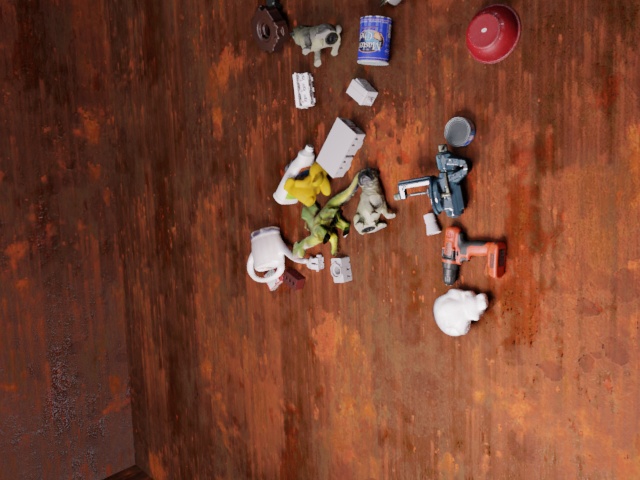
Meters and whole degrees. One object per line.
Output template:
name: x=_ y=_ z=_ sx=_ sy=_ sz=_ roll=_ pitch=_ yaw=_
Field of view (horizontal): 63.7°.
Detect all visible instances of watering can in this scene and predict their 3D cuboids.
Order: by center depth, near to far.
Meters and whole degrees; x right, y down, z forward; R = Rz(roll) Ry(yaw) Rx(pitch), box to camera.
watering can: x=-0.182 y=0.045 z=2.094 sx=0.344 sy=0.104 sz=0.227 roll=-22 pitch=71 yaw=38

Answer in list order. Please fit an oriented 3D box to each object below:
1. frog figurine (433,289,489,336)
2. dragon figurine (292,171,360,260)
frog figurine: x=0.419 y=0.212 z=1.523 sx=0.158 sy=0.122 sz=0.139 roll=-24 pitch=60 yaw=56
dragon figurine: x=0.006 y=-0.096 z=1.911 sx=0.246 sy=0.121 sz=0.408 roll=33 pitch=101 yaw=44
